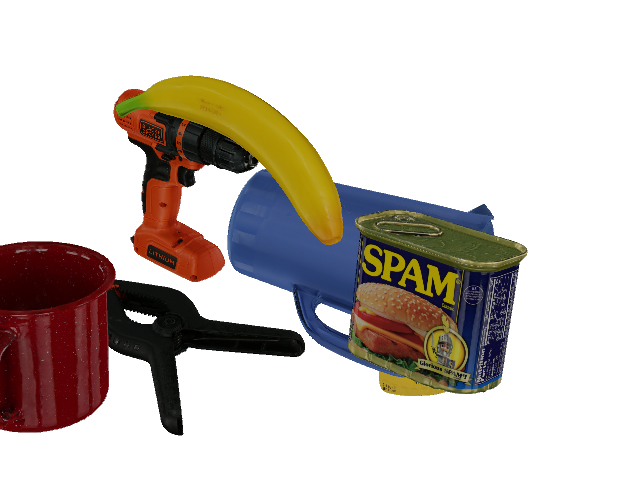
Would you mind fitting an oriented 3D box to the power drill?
[{"bbox_3d":[-0.138,-0.054,1.118,0.185,0.188,0.057,25,36,32],"label":"power drill"}]

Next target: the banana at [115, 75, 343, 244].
[{"bbox_3d":[-0.054,-0.071,0.789,0.198,0.069,0.037,31,-8,13],"label":"banana"}]

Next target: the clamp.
[{"bbox_3d":[-0.130,0.088,1.002,0.164,0.036,0.210,-23,42,-35],"label":"clamp"}]

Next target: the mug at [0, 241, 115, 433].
[{"bbox_3d":[-0.165,0.061,0.602,0.093,0.081,0.117,5,24,4],"label":"mug"}]

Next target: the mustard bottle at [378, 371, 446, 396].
[{"bbox_3d":[0.115,0.092,1.286,0.096,0.192,0.058,-2,22,6],"label":"mustard bottle"}]

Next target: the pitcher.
[{"bbox_3d":[0.034,0.020,1.013,0.243,0.145,0.149,16,21,18],"label":"pitcher"}]

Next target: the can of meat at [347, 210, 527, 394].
[{"bbox_3d":[0.065,0.036,0.635,0.102,0.084,0.057,19,22,38],"label":"can of meat"}]
